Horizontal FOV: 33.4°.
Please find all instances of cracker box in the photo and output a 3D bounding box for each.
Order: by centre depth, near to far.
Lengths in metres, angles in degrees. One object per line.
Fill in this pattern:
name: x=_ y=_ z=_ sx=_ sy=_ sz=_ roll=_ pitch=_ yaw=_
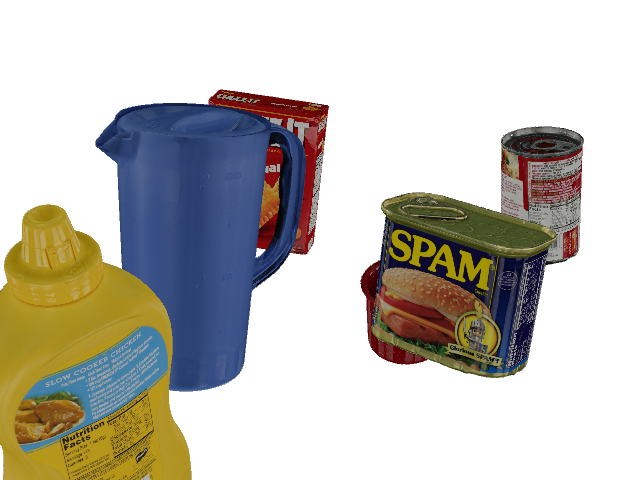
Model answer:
cracker box: x=-0.084 y=-0.096 z=1.531 sx=0.164 sy=0.214 sz=0.072 roll=9 pitch=22 yaw=7

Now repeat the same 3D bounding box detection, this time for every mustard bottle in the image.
mustard bottle: x=-0.113 y=0.067 z=0.497 sx=0.096 sy=0.192 sz=0.058 roll=-27 pitch=43 yaw=-31

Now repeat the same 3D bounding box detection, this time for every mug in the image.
mug: x=0.096 y=0.081 z=1.108 sx=0.093 sy=0.081 sz=0.117 roll=-22 pitch=40 yaw=-23

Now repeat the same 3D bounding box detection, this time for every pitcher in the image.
pitcher: x=-0.106 y=0.004 z=0.947 sx=0.149 sy=0.243 sz=0.144 roll=9 pitch=20 yaw=15

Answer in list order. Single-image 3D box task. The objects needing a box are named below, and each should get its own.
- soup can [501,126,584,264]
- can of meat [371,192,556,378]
soup can: x=0.189 y=-0.038 z=0.912 sx=0.068 sy=0.102 sz=0.068 roll=-4 pitch=25 yaw=2
can of meat: x=0.081 y=0.026 z=0.635 sx=0.102 sy=0.084 sz=0.057 roll=19 pitch=23 yaw=33
